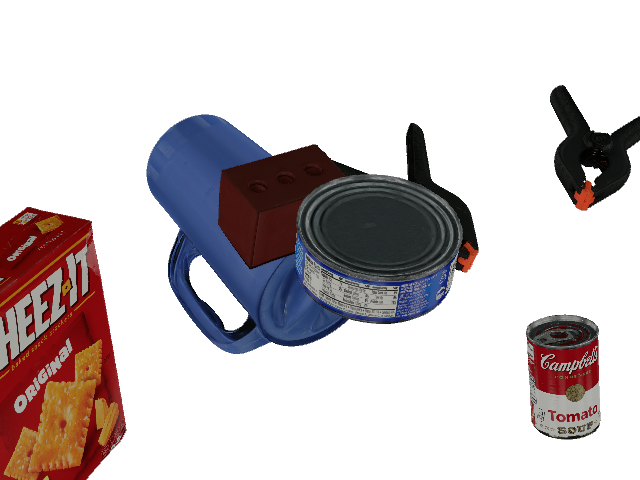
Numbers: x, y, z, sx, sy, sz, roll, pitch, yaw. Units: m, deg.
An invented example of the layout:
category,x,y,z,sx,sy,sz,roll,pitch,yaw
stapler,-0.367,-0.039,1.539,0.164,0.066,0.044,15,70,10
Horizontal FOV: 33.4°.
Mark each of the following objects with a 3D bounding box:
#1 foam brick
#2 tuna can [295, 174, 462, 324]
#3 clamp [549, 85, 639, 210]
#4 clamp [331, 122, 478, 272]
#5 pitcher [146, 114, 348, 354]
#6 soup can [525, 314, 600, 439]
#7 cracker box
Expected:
category,x,y,z,sx,sy,sz,roll,pitch,yaw
foam brick,-0.026,-0.025,0.741,0.078,0.051,0.053,-19,48,-27
tuna can,0.029,0.004,0.557,0.086,0.034,0.086,3,39,-2
clamp,0.286,-0.104,1.143,0.120,0.039,0.171,19,48,19
clamp,0.091,-0.045,1.171,0.164,0.210,0.036,-15,-37,-28
pitcher,-0.072,-0.013,1.013,0.148,0.145,0.243,-11,39,-37
soup can,0.236,0.132,1.034,0.068,0.102,0.068,-6,21,2
cracker box,-0.227,0.108,0.816,0.072,0.214,0.164,10,32,21
